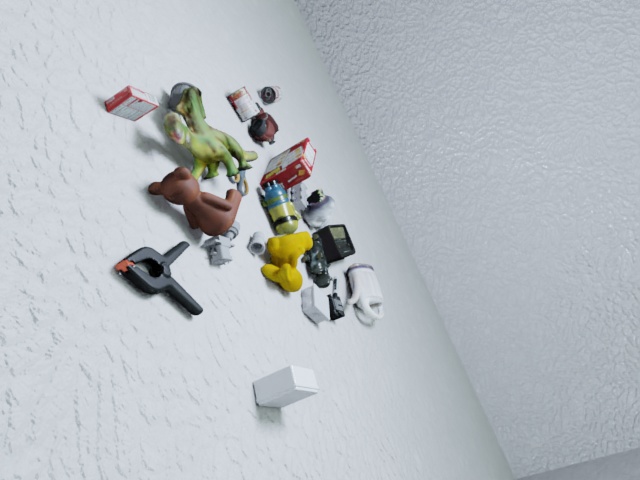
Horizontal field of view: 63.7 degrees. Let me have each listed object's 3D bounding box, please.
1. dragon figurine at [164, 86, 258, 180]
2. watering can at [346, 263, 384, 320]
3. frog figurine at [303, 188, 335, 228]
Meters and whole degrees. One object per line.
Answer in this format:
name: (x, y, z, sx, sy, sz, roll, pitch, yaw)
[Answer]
dragon figurine: (-0.276, -0.278, 1.321, 0.416, 0.122, 0.240, -56, 130, -67)
watering can: (0.162, 0.188, 1.967, 0.343, 0.103, 0.229, 33, 36, -57)
frog figurine: (0.006, -0.096, 1.911, 0.140, 0.123, 0.156, -54, 133, -32)
